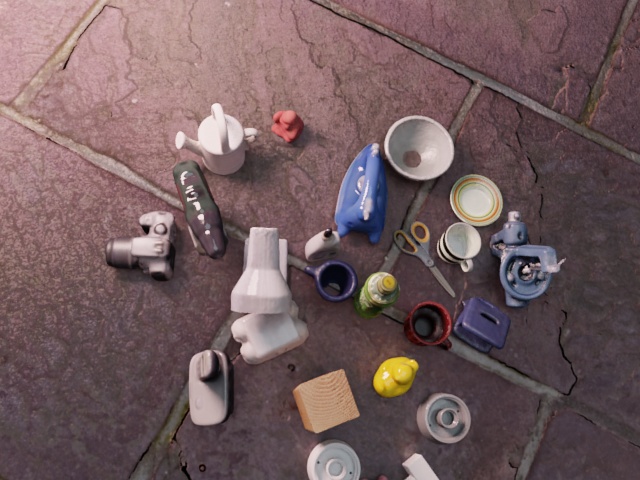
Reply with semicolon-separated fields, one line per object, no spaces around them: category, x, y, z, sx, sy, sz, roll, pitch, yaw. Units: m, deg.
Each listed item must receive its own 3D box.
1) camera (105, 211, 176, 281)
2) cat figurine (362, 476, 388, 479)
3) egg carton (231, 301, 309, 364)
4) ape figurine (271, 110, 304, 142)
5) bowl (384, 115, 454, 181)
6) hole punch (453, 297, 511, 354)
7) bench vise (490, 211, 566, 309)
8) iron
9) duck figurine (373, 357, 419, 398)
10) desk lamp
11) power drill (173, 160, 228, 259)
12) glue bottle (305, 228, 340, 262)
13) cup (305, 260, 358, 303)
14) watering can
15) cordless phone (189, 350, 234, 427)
camera;-0.381;0.009;1.222;0.137;0.101;0.143;2;73;-6
cat figurine;0.125;0.533;1.116;0.067;0.117;0.128;-12;75;-10
egg carton;-0.105;0.195;1.215;0.150;0.069;0.107;-25;78;-13
ape figurine;-0.074;-0.276;1.348;0.076;0.092;0.078;-12;75;-10
bowl;0.231;-0.208;1.372;0.167;0.074;0.167;2;73;-6
hole punch;0.360;0.183;1.262;0.108;0.091;0.101;31;72;3
bench vise;0.440;0.034;1.248;0.121;0.219;0.207;-20;77;-12
iron;0.109;-0.131;1.300;0.118;0.141;0.258;10;73;-3
duck figurine;0.165;0.288;1.210;0.105;0.086;0.077;-33;79;-15
desk lamp;-0.118;0.067;1.176;0.118;0.213;0.203;2;73;-6
power drill;-0.241;-0.043;1.197;0.076;0.208;0.229;-21;77;-12
glue bottle;0.011;0.004;1.231;0.078;0.173;0.037;-10;75;-9
cup;0.018;0.093;1.247;0.117;0.095;0.092;22;72;0
watering can;-0.224;-0.223;1.261;0.173;0.194;0.101;-33;79;-14
cordless phone;-0.216;0.285;1.114;0.094;0.185;0.147;-5;74;-8
